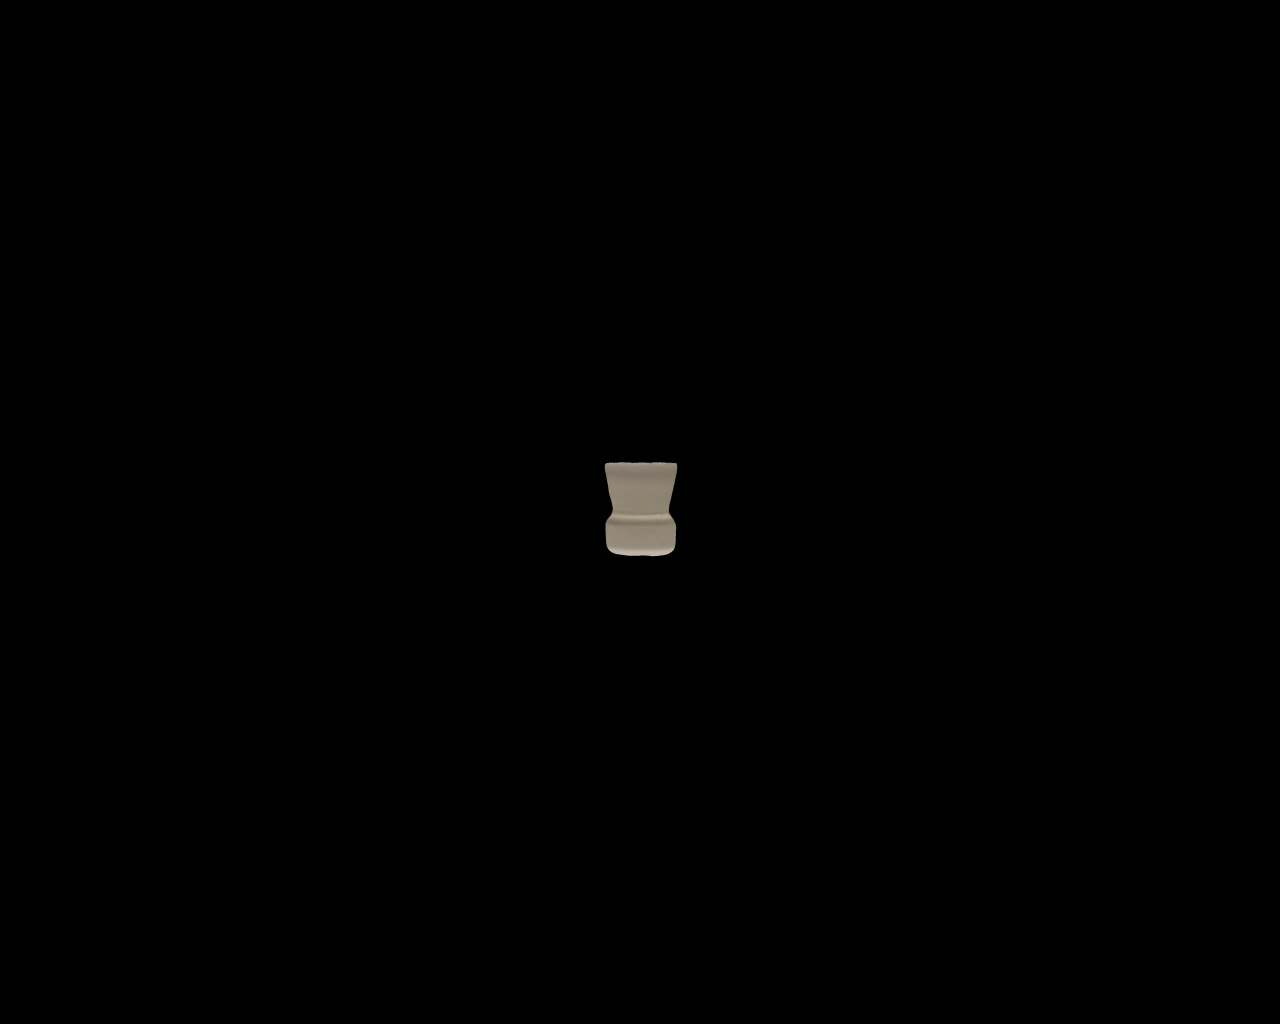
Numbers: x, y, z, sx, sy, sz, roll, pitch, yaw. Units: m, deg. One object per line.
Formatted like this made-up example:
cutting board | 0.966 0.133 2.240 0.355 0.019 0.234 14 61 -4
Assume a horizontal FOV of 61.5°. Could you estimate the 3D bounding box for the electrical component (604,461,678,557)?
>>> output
electrical component | 0.001 -0.003 0.650 0.045 0.055 0.045 0 5 0
